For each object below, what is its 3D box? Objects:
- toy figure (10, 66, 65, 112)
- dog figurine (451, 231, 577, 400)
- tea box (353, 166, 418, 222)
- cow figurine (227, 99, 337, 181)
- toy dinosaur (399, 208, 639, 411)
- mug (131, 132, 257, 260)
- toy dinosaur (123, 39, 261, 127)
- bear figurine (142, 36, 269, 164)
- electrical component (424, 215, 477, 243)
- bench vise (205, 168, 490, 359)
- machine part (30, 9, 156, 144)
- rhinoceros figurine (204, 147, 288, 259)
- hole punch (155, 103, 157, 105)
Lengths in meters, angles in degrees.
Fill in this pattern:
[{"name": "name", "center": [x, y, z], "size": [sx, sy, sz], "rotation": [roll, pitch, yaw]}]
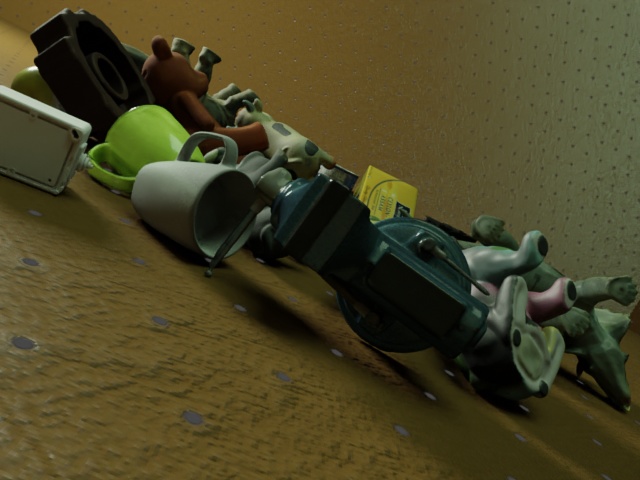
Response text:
[{"name": "toy figure", "center": [-0.331, -0.186, 0.730], "size": [0.082, 0.089, 0.180], "rotation": [57, 12, -2]}, {"name": "dog figurine", "center": [0.152, 0.073, 0.592], "size": [0.108, 0.191, 0.219], "rotation": [42, -28, -25]}, {"name": "tea box", "center": [0.094, -0.032, 0.862], "size": [0.098, 0.068, 0.170], "rotation": [24, 43, -7]}, {"name": "cow figurine", "center": [-0.075, -0.166, 0.923], "size": [0.195, 0.085, 0.127], "rotation": [42, 10, 38]}, {"name": "toy dinosaur", "center": [0.294, 0.069, 0.782], "size": [0.405, 0.131, 0.192], "rotation": [35, -12, 13]}, {"name": "mug", "center": [-0.121, -0.047, 0.494], "size": [0.107, 0.109, 0.081], "rotation": [16, 8, 31]}, {"name": "toy dinosaur", "center": [-0.265, -0.275, 1.024], "size": [0.105, 0.198, 0.470], "rotation": [22, -6, 43]}, {"name": "bear figurine", "center": [-0.176, -0.189, 0.778], "size": [0.132, 0.120, 0.196], "rotation": [-13, 75, -32]}, {"name": "electrical component", "center": [0.230, 0.027, 1.015], "size": [0.134, 0.114, 0.058], "rotation": [18, 14, -37]}, {"name": "bench vise", "center": [0.043, 0.022, 0.493], "size": [0.224, 0.128, 0.240], "rotation": [24, -1, 12]}, {"name": "machine part", "center": [-0.269, -0.192, 0.656], "size": [0.179, 0.056, 0.179], "rotation": [61, 11, -21]}, {"name": "rhinoceros figurine", "center": [-0.076, -0.048, 0.634], "size": [0.190, 0.112, 0.073], "rotation": [53, -8, 39]}, {"name": "hole punch", "center": [-0.264, -0.195, 0.889], "size": [0.092, 0.116, 0.142], "rotation": [41, 8, -20]}]
